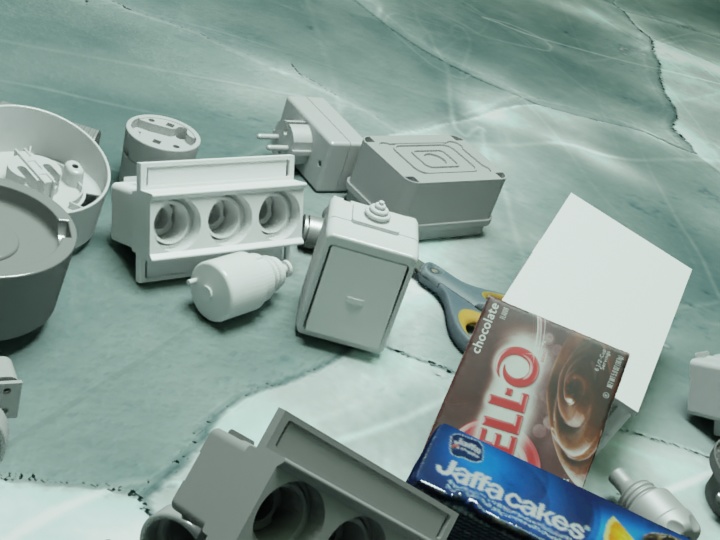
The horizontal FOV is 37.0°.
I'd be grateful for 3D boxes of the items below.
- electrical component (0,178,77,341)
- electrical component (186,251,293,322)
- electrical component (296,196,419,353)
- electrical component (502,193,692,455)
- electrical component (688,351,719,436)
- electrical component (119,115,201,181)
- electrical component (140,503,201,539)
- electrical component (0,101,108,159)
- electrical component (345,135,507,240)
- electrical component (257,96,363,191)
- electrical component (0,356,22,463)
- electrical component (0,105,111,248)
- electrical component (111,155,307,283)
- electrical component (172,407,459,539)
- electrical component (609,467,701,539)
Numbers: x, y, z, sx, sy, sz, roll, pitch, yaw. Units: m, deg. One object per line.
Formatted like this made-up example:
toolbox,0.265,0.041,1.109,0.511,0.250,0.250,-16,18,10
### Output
electrical component,-0.222,-0.002,0.617,0.108,0.060,0.108,15,30,-9
electrical component,-0.075,0.007,0.708,0.040,0.040,0.078,37,34,27
electrical component,0.000,0.000,0.707,0.062,0.096,0.061,16,30,-7
electrical component,0.152,0.035,0.747,0.105,0.060,0.186,34,38,7
electrical component,0.296,0.082,0.773,0.121,0.078,0.063,-5,9,-36
electrical component,-0.151,-0.082,0.804,0.055,0.047,0.055,15,30,-9
electrical component,-0.076,0.125,0.515,0.040,0.040,0.046,31,25,19
electrical component,-0.223,-0.089,0.776,0.081,0.043,0.043,17,30,-5
electrical component,0.054,-0.068,0.891,0.113,0.057,0.078,-6,39,-37
electrical component,-0.049,-0.107,0.904,0.076,0.047,0.083,-3,37,-34
electrical component,-0.201,0.070,0.514,0.078,0.058,0.057,0,32,-31
electrical component,-0.216,-0.057,0.707,0.099,0.064,0.099,14,30,-8
electrical component,-0.105,-0.040,0.742,0.121,0.078,0.063,-8,18,-39
electrical component,-0.020,0.119,0.486,0.121,0.078,0.063,37,-14,-36
electrical component,0.170,0.142,0.637,0.035,0.035,0.061,-1,33,-32
